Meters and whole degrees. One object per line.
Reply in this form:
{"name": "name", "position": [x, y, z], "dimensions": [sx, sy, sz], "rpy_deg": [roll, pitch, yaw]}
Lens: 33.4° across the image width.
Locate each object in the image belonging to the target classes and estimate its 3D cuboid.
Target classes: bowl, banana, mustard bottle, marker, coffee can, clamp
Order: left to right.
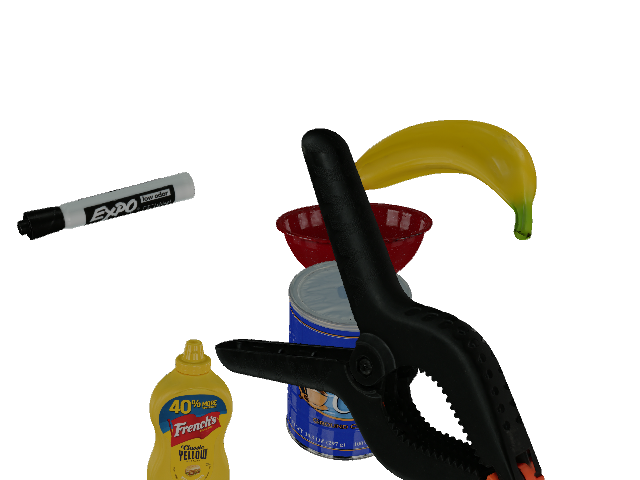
{"name": "marker", "position": [-0.142, -0.023, 0.713], "dimensions": [0.120, 0.020, 0.020], "rpy_deg": [-16, 8, -26]}
{"name": "mustard bottle", "position": [-0.151, 0.208, 1.247], "dimensions": [0.096, 0.192, 0.058], "rpy_deg": [0, 15, -15]}
{"name": "coffee can", "position": [0.022, 0.102, 0.920], "dimensions": [0.103, 0.140, 0.103], "rpy_deg": [2, 29, -1]}
{"name": "bowl", "position": [0.035, 0.005, 1.100], "dimensions": [0.162, 0.055, 0.162], "rpy_deg": [-1, 15, 0]}
{"name": "clamp", "position": [0.033, 0.051, 0.553], "dimensions": [0.210, 0.165, 0.036], "rpy_deg": [36, 33, 32]}
{"name": "banana", "position": [0.087, -0.054, 0.745], "dimensions": [0.037, 0.069, 0.198], "rpy_deg": [40, -11, -32]}
